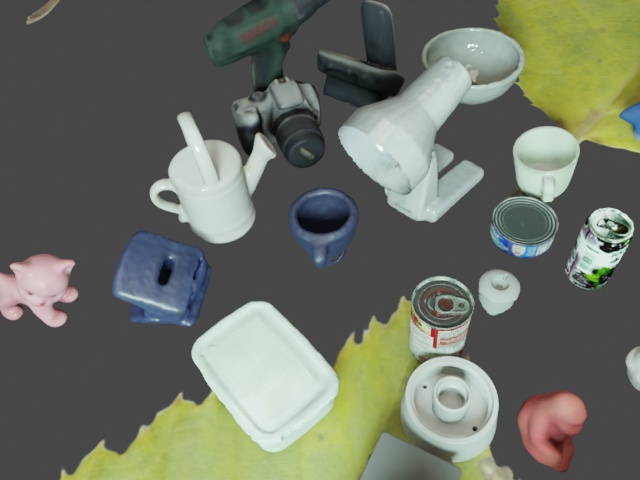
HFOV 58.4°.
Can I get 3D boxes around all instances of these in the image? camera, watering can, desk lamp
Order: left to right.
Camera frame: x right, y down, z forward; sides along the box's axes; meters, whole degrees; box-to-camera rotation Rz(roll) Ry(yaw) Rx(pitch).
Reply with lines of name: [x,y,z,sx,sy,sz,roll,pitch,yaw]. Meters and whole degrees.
watering can: [-0.148,-0.096,0.787,0.173,0.194,0.100,-39,58,-22]
camera: [-0.057,-0.181,0.902,0.143,0.101,0.136,-18,53,-8]
desk lamp: [0.130,-0.125,0.767,0.203,0.214,0.117,-40,59,-22]

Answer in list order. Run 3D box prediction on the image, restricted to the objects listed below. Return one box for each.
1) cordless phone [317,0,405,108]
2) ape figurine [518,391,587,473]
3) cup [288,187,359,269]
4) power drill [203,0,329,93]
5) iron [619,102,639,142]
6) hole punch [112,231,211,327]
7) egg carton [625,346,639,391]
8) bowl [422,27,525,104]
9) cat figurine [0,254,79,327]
cordless phone: [0.064,-0.318,0.940,0.147,0.185,0.094,22,58,21]
ape figurine: [0.247,0.187,0.593,0.078,0.092,0.076,-27,55,-14]
cup: [0.007,0.003,0.758,0.091,0.095,0.117,0,53,6]
power drill: [-0.066,-0.307,0.931,0.230,0.209,0.075,-24,54,-12]
iron: [0.575,-0.174,0.803,0.257,0.142,0.119,35,63,28]
hole punch: [-0.202,0.048,0.748,0.101,0.091,0.108,3,53,8]
egg carton: [0.417,0.149,0.618,0.150,0.069,0.107,-16,53,-6]
bowl: [0.253,-0.280,0.961,0.167,0.075,0.167,-3,52,4]
cat figurine: [-0.374,0.055,0.744,0.127,0.118,0.067,5,53,10]
